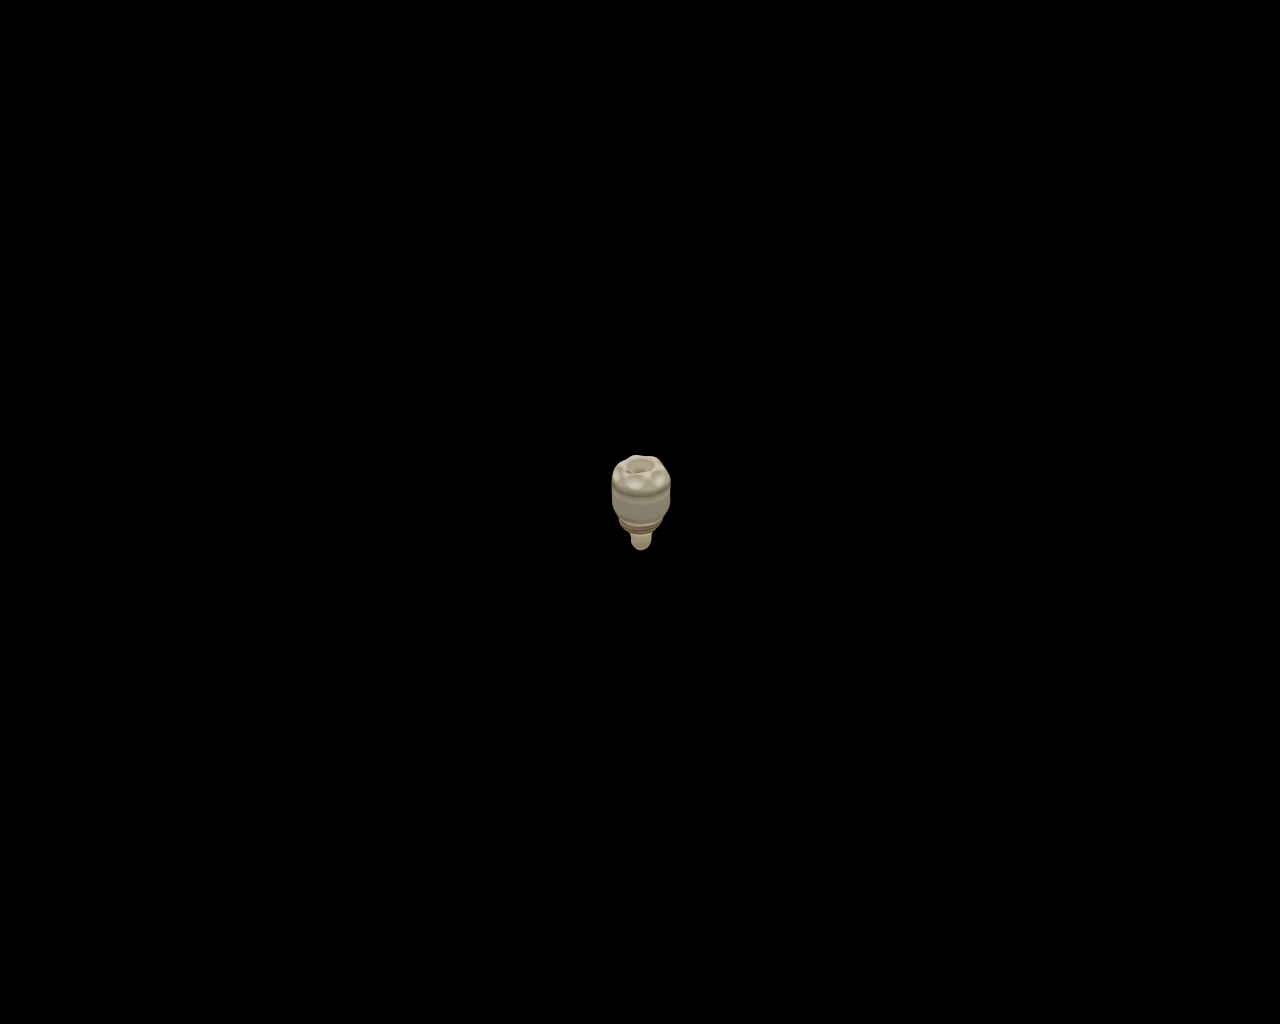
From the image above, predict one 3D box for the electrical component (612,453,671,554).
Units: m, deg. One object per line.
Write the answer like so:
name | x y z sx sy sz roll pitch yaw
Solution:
electrical component | 0.001 -0.003 0.650 0.035 0.061 0.035 0 33 0
